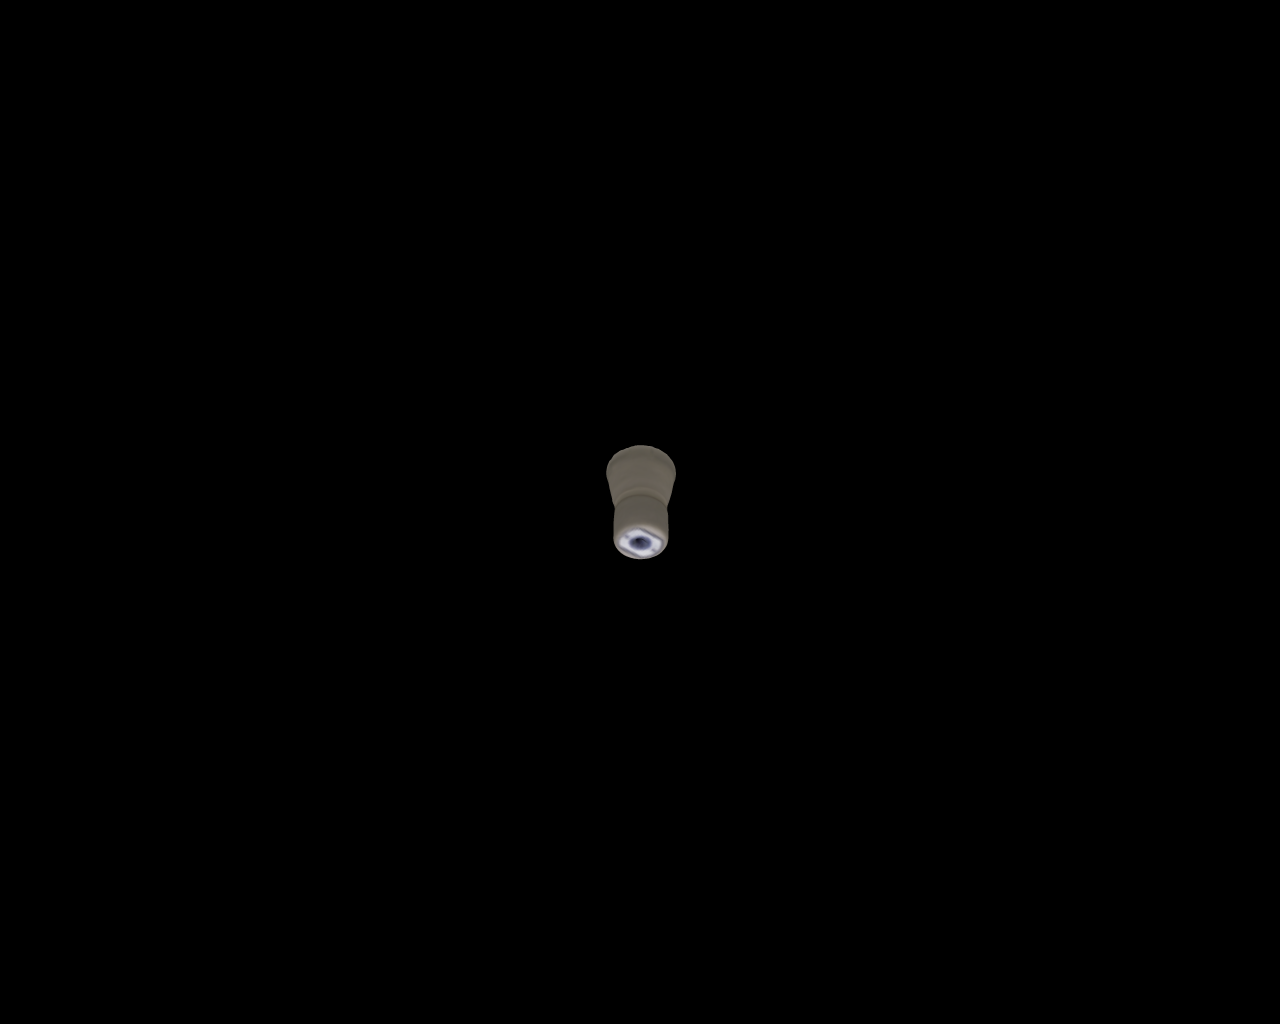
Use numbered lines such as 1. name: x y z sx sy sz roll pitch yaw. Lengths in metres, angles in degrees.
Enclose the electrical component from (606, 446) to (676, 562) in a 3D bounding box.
1. electrical component: 0.001 -0.003 0.650 0.044 0.065 0.044 0 -43 0
